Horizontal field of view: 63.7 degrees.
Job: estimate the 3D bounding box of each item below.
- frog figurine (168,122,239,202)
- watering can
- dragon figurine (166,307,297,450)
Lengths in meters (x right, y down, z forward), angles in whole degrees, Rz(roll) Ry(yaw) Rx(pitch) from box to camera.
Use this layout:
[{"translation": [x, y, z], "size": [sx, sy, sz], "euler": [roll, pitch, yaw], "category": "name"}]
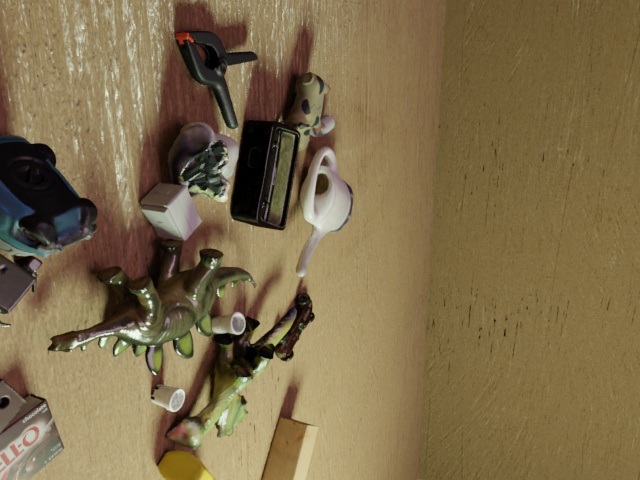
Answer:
[{"translation": [-0.207, -0.148, 0.918], "size": [0.163, 0.123, 0.134], "euler": [-111, -179, -58], "category": "frog figurine"}, {"translation": [0.004, -0.068, 1.361], "size": [0.222, 0.104, 0.350], "euler": [27, 70, -65], "category": "watering can"}, {"translation": [-0.173, 0.311, 1.130], "size": [0.414, 0.123, 0.239], "euler": [-22, 134, -61], "category": "dragon figurine"}]
